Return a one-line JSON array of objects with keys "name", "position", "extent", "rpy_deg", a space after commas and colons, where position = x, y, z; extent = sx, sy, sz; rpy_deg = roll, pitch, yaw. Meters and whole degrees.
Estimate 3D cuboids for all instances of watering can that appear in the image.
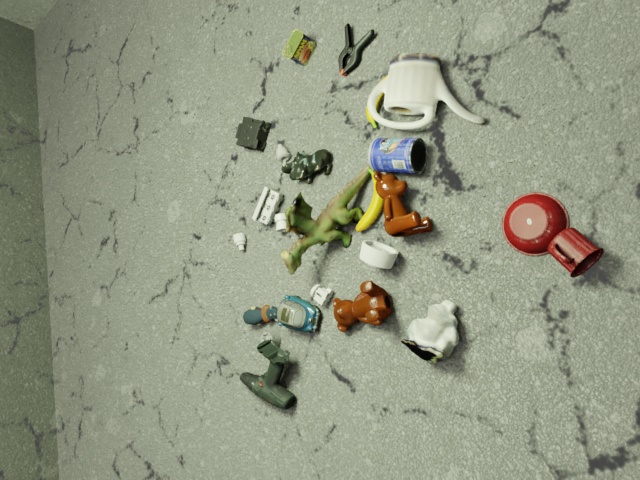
[{"name": "watering can", "position": [0.303, -0.424, 1.471], "extent": [0.348, 0.103, 0.225], "rpy_deg": [7, 87, 27]}]

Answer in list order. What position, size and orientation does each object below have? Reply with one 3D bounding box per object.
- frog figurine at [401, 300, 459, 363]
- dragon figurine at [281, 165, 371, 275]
[{"name": "frog figurine", "position": [0.306, 0.238, 1.370], "extent": [0.137, 0.120, 0.162], "rpy_deg": [2, 48, 46]}, {"name": "dragon figurine", "position": [0.005, -0.078, 1.555], "extent": [0.124, 0.242, 0.406], "rpy_deg": [35, 106, 40]}]
